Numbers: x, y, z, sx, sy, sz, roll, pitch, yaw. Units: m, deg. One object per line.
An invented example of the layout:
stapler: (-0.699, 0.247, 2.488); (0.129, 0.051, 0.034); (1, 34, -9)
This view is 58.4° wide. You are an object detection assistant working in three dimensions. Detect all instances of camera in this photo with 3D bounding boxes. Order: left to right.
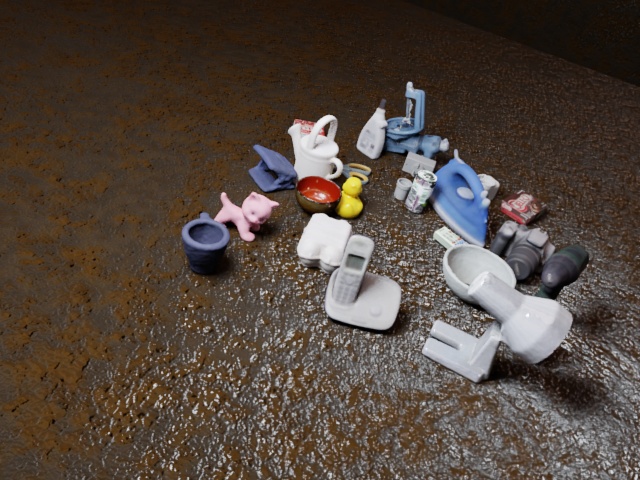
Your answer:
camera: (0.485, 0.026, 1.383); (0.143, 0.101, 0.137); (32, 41, 19)

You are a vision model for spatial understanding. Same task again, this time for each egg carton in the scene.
egg carton: (0.012, 0.004, 1.258); (0.107, 0.069, 0.150); (18, 38, 1)

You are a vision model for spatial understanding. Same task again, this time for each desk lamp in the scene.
desk lamp: (0.324, 0.166, 1.061); (0.203, 0.213, 0.118); (25, 39, 11)

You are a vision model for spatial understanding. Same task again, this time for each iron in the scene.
iron: (0.380, -0.113, 1.480); (0.119, 0.141, 0.257); (-3, 42, -24)

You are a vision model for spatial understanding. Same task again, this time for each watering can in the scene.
watering can: (-0.011, -0.226, 1.429); (0.172, 0.194, 0.101); (23, 39, 8)

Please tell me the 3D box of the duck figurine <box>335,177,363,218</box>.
duck figurine: (0.075, -0.111, 1.409); (0.077, 0.086, 0.104); (15, 38, -2)

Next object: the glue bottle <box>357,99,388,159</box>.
glue bottle: (0.159, -0.320, 1.625); (0.037, 0.173, 0.078); (-24, 53, -39)

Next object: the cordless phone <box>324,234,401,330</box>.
cordless phone: (0.094, 0.080, 1.104); (0.147, 0.185, 0.094); (13, 38, -5)

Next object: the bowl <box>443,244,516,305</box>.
bowl: (0.343, 0.089, 1.274); (0.167, 0.075, 0.167); (10, 39, -8)

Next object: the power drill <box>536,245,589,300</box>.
power drill: (0.481, 0.105, 1.198); (0.075, 0.208, 0.230); (36, 42, 23)

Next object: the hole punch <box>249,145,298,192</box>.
hole punch: (-0.113, -0.185, 1.425); (0.101, 0.091, 0.108); (-13, 47, -32)

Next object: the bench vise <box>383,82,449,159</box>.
bench vise: (0.281, -0.334, 1.650); (0.207, 0.220, 0.121); (15, 38, -2)

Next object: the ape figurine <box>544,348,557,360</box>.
ape figurine: (0.452, 0.197, 1.169); (0.077, 0.092, 0.076); (30, 40, 16)

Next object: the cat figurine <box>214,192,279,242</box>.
cat figurine: (-0.159, -0.065, 1.240); (0.127, 0.118, 0.067); (19, 38, 2)

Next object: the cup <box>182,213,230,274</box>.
cup: (-0.232, 0.011, 1.140); (0.092, 0.095, 0.117); (2, 41, -18)
